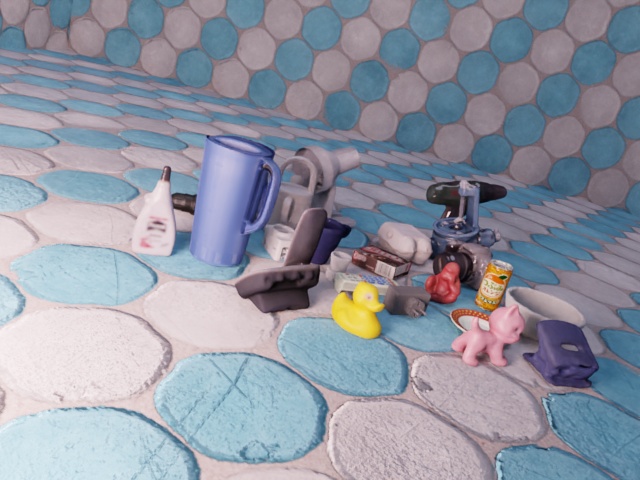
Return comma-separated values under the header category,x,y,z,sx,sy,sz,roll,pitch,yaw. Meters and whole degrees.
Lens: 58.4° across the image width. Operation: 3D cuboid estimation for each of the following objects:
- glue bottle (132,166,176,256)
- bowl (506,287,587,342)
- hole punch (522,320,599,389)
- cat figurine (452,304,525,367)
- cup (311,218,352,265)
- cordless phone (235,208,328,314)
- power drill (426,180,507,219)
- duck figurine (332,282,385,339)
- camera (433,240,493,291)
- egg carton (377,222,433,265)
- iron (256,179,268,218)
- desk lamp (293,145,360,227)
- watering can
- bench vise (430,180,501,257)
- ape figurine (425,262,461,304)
category,x,y,z,sx,sy,sz,roll,pitch,yaw
glue bottle,-0.298,-0.055,1.060,0.078,0.173,0.037,6,21,-26
bowl,0.457,0.166,1.192,0.167,0.075,0.167,14,19,-5
hole punch,0.447,0.207,1.043,0.109,0.091,0.101,9,20,-19
cat figurine,0.313,0.161,1.025,0.128,0.118,0.067,6,21,-27
cup,0.012,0.005,1.260,0.118,0.095,0.091,1,24,-36
cordless phone,-0.060,0.027,1.001,0.148,0.185,0.093,-5,28,-47
power drill,0.394,-0.073,1.607,0.230,0.208,0.075,9,20,-18
duck figurine,0.072,0.114,1.014,0.078,0.086,0.104,-5,28,-46
camera,0.336,0.049,1.384,0.137,0.101,0.142,5,22,-29
egg carton,0.213,0.005,1.459,0.107,0.069,0.150,6,21,-27
iron,-0.193,-0.155,1.475,0.257,0.141,0.119,30,24,37
desk lamp,0.019,-0.143,1.498,0.204,0.213,0.117,-5,28,-46
watering can,-0.068,-0.107,1.358,0.101,0.194,0.172,8,20,-21
bench vise,0.390,-0.049,1.519,0.208,0.220,0.121,0,24,-38
ape figurine,0.272,0.090,1.232,0.076,0.092,0.077,-2,25,-41
